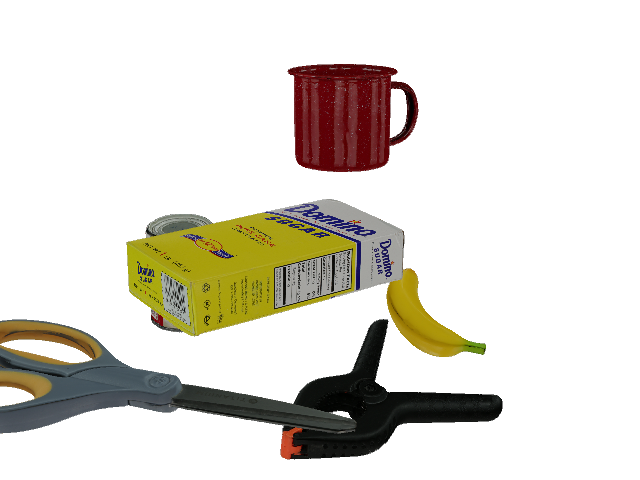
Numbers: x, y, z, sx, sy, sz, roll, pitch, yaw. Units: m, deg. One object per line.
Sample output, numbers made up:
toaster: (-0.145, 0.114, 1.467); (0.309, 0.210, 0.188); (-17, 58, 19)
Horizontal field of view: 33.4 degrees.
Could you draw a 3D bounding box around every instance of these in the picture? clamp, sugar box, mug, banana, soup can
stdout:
clamp: (0.054, 0.151, 0.974); (0.165, 0.036, 0.209); (27, 37, 33)
sugar box: (-0.037, 0.014, 0.752); (0.175, 0.048, 0.093); (-17, 27, -33)
mug: (0.030, -0.106, 0.916); (0.117, 0.081, 0.093); (-7, 17, -23)
banana: (0.113, 0.084, 1.213); (0.069, 0.037, 0.198); (6, 24, -24)
soup can: (-0.140, 0.032, 1.075); (0.068, 0.102, 0.068); (0, 23, 0)

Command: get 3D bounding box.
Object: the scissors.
scissors: (-0.093, 0.078, 0.501); (0.202, 0.016, 0.096); (15, 28, 26)
